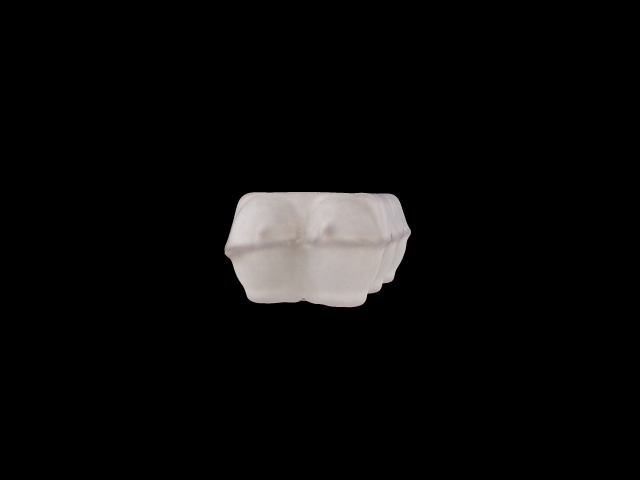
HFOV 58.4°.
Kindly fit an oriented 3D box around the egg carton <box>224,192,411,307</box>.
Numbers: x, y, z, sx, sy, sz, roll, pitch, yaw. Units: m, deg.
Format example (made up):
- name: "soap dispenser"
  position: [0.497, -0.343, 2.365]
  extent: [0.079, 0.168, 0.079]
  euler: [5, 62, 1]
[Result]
- name: "egg carton"
  position: [0.004, 0.001, 0.400]
  extent: [0.107, 0.069, 0.150]
  euler: [1, 5, 16]
